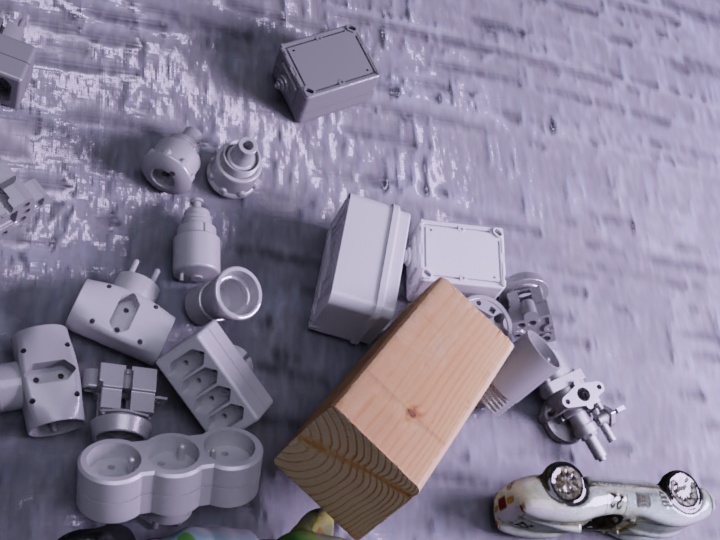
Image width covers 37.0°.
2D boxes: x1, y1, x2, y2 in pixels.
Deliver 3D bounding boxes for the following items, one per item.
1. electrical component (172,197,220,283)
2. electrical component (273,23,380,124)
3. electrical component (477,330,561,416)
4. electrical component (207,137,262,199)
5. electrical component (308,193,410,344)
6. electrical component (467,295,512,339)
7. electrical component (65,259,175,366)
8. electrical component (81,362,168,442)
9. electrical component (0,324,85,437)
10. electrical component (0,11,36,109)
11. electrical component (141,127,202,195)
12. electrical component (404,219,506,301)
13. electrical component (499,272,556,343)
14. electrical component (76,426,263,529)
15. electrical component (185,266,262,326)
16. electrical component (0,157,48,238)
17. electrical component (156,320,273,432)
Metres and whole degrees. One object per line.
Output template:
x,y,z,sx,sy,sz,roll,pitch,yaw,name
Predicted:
-0.140,-0.025,0.919,0.040,0.040,0.078,5,65,-20,electrical component
-0.039,-0.183,1.027,0.096,0.061,0.061,-21,75,-20,electrical component
0.134,0.095,0.958,0.043,0.081,0.043,41,20,-18,electrical component
-0.107,-0.095,0.953,0.048,0.062,0.048,9,64,-18,electrical component
0.000,0.000,0.943,0.057,0.078,0.113,17,61,-11,electrical component
0.103,0.057,0.976,0.055,0.047,0.055,9,63,-18,electrical component
-0.188,0.028,0.874,0.077,0.043,0.079,25,60,-10,electrical component
-0.185,0.107,0.837,0.066,0.048,0.055,9,56,-18,electrical component
-0.256,0.087,0.818,0.079,0.043,0.077,-8,69,-25,electrical component
-0.312,-0.190,0.923,0.066,0.047,0.076,20,61,-13,electrical component
-0.160,-0.100,0.946,0.048,0.048,0.062,31,52,-6,electrical component
0.080,-0.004,0.991,0.096,0.061,0.061,6,64,-11,electrical component
0.156,0.036,1.002,0.048,0.066,0.055,-14,50,7,electrical component
-0.144,0.167,0.816,0.138,0.073,0.052,-3,31,-22,electrical component
-0.116,0.025,0.891,0.044,0.065,0.044,10,72,-35,electrical component
-0.300,-0.059,0.861,0.078,0.058,0.057,-37,87,-31,electrical component
-0.111,0.084,0.874,0.083,0.047,0.075,55,22,-5,electrical component
